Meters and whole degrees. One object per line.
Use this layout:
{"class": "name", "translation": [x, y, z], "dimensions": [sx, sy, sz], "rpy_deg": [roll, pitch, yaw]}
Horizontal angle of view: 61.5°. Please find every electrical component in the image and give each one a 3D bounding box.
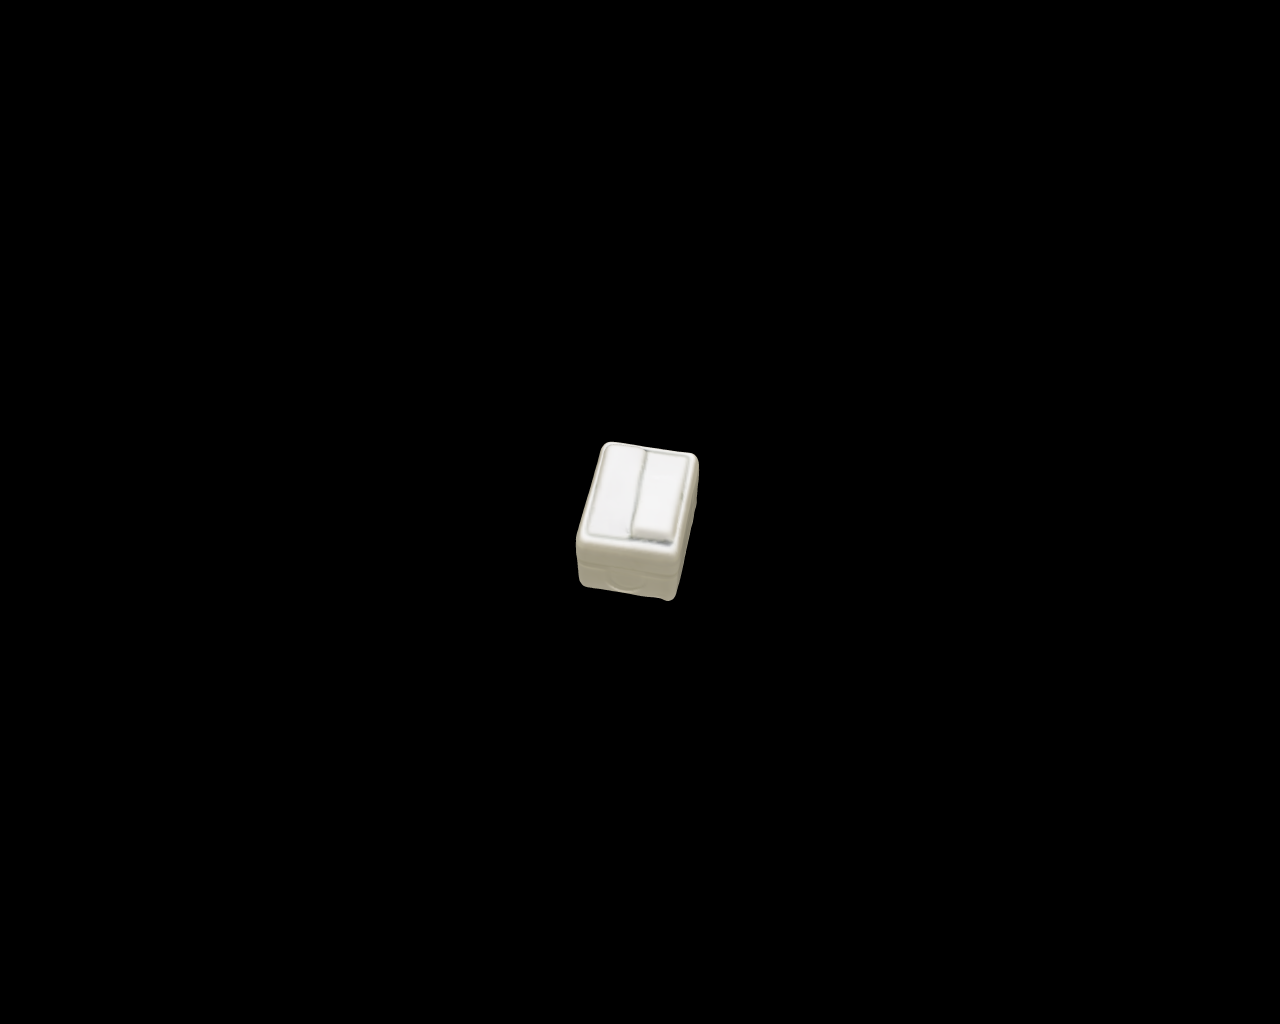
{"class": "electrical component", "translation": [0.001, -0.003, 0.650], "dimensions": [0.062, 0.096, 0.061], "rpy_deg": [9, -36, 7]}
